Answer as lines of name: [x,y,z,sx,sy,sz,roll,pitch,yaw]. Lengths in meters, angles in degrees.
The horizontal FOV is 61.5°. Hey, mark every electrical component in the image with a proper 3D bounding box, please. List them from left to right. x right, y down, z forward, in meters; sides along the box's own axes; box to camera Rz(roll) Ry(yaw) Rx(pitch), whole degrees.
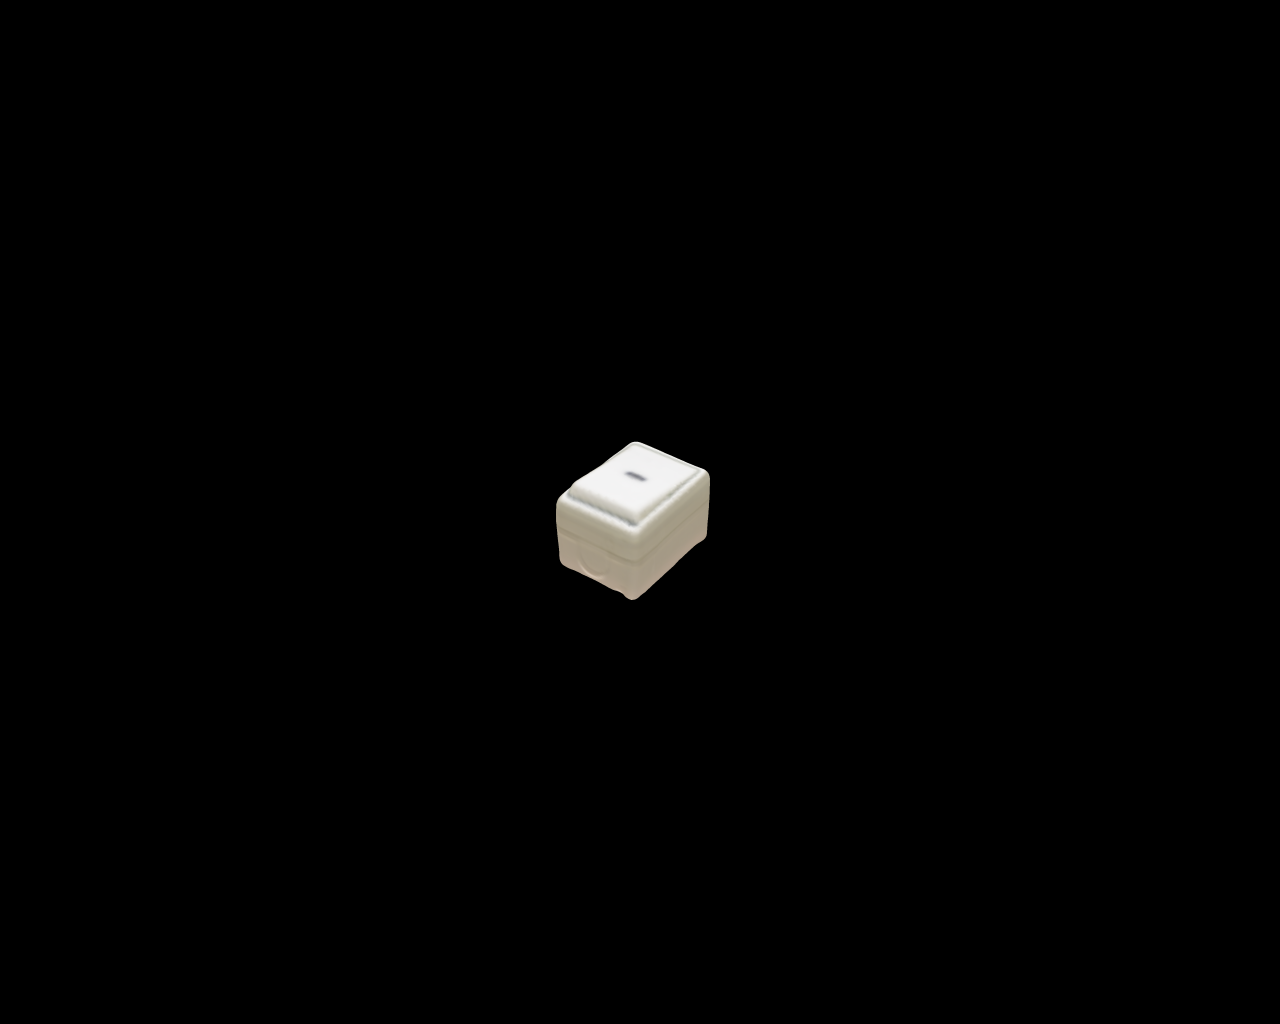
electrical component: [0.001,-0.003,0.650,0.062,0.061,0.096,25,45,28]
